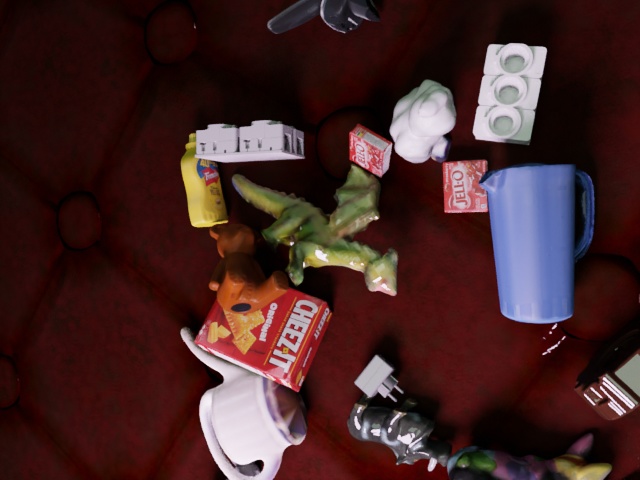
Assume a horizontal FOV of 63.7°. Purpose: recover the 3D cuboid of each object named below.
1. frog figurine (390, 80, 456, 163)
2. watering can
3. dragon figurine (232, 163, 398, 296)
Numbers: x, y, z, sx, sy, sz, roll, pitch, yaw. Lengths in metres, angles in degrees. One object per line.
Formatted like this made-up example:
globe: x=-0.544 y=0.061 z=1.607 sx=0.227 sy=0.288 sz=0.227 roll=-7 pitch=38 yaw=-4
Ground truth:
frog figurine: x=0.167 y=-0.199 z=0.858 sx=0.123 sy=0.160 sz=0.136 roll=30 pitch=102 yaw=20
watering can: x=-0.154 y=0.307 z=1.018 sx=0.222 sy=0.104 sz=0.351 roll=-27 pitch=76 yaw=19
dragon figurine: x=0.003 y=-0.049 z=0.967 sx=0.243 sy=0.120 sz=0.417 roll=-33 pitch=61 yaw=-2
